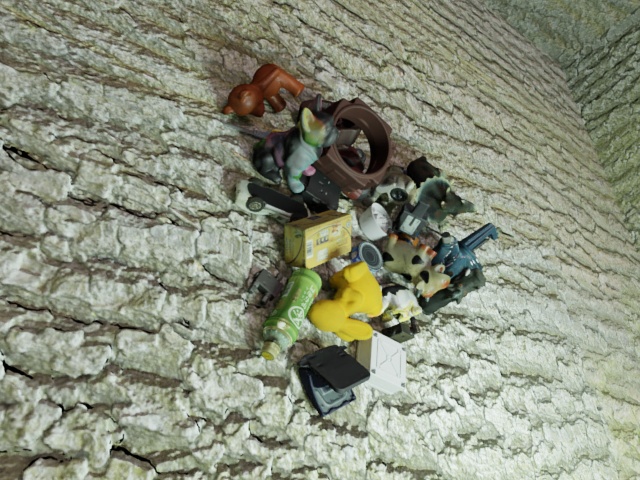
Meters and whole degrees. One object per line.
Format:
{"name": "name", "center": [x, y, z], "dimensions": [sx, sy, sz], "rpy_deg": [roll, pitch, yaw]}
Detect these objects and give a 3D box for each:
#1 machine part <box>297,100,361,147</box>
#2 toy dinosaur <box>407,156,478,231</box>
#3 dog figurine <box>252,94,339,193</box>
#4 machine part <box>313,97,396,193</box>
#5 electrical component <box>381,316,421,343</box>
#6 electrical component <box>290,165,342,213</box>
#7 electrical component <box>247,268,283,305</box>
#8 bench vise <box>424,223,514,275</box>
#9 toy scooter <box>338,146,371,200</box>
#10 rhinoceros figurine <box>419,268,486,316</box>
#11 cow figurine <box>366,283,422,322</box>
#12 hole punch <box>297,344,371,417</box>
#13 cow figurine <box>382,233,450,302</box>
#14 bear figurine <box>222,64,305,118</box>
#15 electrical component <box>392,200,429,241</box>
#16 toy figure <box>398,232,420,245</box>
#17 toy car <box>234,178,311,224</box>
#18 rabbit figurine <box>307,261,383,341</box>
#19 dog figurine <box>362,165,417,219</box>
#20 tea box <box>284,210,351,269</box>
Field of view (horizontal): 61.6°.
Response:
{"name": "machine part", "center": [0.025, -0.319, 1.466], "dimensions": [0.179, 0.056, 0.179], "rpy_deg": [15, 37, -12]}
{"name": "toy dinosaur", "center": [0.318, -0.168, 1.587], "dimensions": [0.192, 0.131, 0.405], "rpy_deg": [38, 19, -40]}
{"name": "dog figurine", "center": [-0.057, -0.232, 1.220], "dimensions": [0.192, 0.219, 0.108], "rpy_deg": [27, 46, 11]}
{"name": "machine part", "center": [0.084, -0.239, 1.352], "dimensions": [0.201, 0.087, 0.201], "rpy_deg": [37, 63, -22]}
{"name": "electrical component", "center": [0.185, 0.216, 1.271], "dimensions": [0.078, 0.102, 0.045], "rpy_deg": [26, 44, -41]}
{"name": "electrical component", "center": [-0.012, -0.126, 1.346], "dimensions": [0.134, 0.058, 0.115], "rpy_deg": [32, 44, -23]}
{"name": "electrical component", "center": [-0.113, 0.092, 1.134], "dimensions": [0.063, 0.021, 0.094], "rpy_deg": [44, 43, -10]}
{"name": "bench vise", "center": [0.411, 0.021, 1.509], "dimensions": [0.223, 0.241, 0.129], "rpy_deg": [60, -9, -33]}
{"name": "toy scooter", "center": [0.067, -0.195, 1.452], "dimensions": [0.135, 0.075, 0.184], "rpy_deg": [22, 48, -30]}
{"name": "rhinoceros figurine", "center": [0.341, 0.129, 1.401], "dimensions": [0.073, 0.190, 0.112], "rpy_deg": [58, 28, 2]}
{"name": "cow figurine", "center": [0.169, 0.146, 1.320], "dimensions": [0.167, 0.068, 0.098], "rpy_deg": [10, 52, -42]}
{"name": "hole punch", "center": [0.023, 0.284, 1.097], "dimensions": [0.142, 0.092, 0.116], "rpy_deg": [-13, 42, -43]}
{"name": "cow figurine", "center": [0.239, 0.072, 1.356], "dimensions": [0.085, 0.195, 0.127], "rpy_deg": [27, 87, -52]}
{"name": "bear figurine", "center": [-0.143, -0.352, 1.332], "dimensions": [0.132, 0.120, 0.196], "rpy_deg": [42, 44, -18]}
{"name": "electrical component", "center": [0.246, -0.063, 1.415], "dimensions": [0.075, 0.119, 0.048], "rpy_deg": [22, 36, -2]}
{"name": "toy figure", "center": [0.248, -0.012, 1.498], "dimensions": [0.058, 0.064, 0.154], "rpy_deg": [28, 50, -6]}
{"name": "toy car", "center": [-0.106, -0.082, 1.233], "dimensions": [0.201, 0.056, 0.073], "rpy_deg": [20, 46, -34]}
{"name": "rabbit figurine", "center": [0.050, 0.151, 1.199], "dimensions": [0.173, 0.122, 0.162], "rpy_deg": [-28, 94, -33]}
{"name": "dog figurine", "center": [0.222, -0.165, 1.506], "dimensions": [0.121, 0.172, 0.190], "rpy_deg": [48, 48, -24]}
{"name": "tea box", "center": [-0.003, -0.004, 1.235], "dimensions": [0.169, 0.068, 0.098], "rpy_deg": [-19, 115, -49]}
